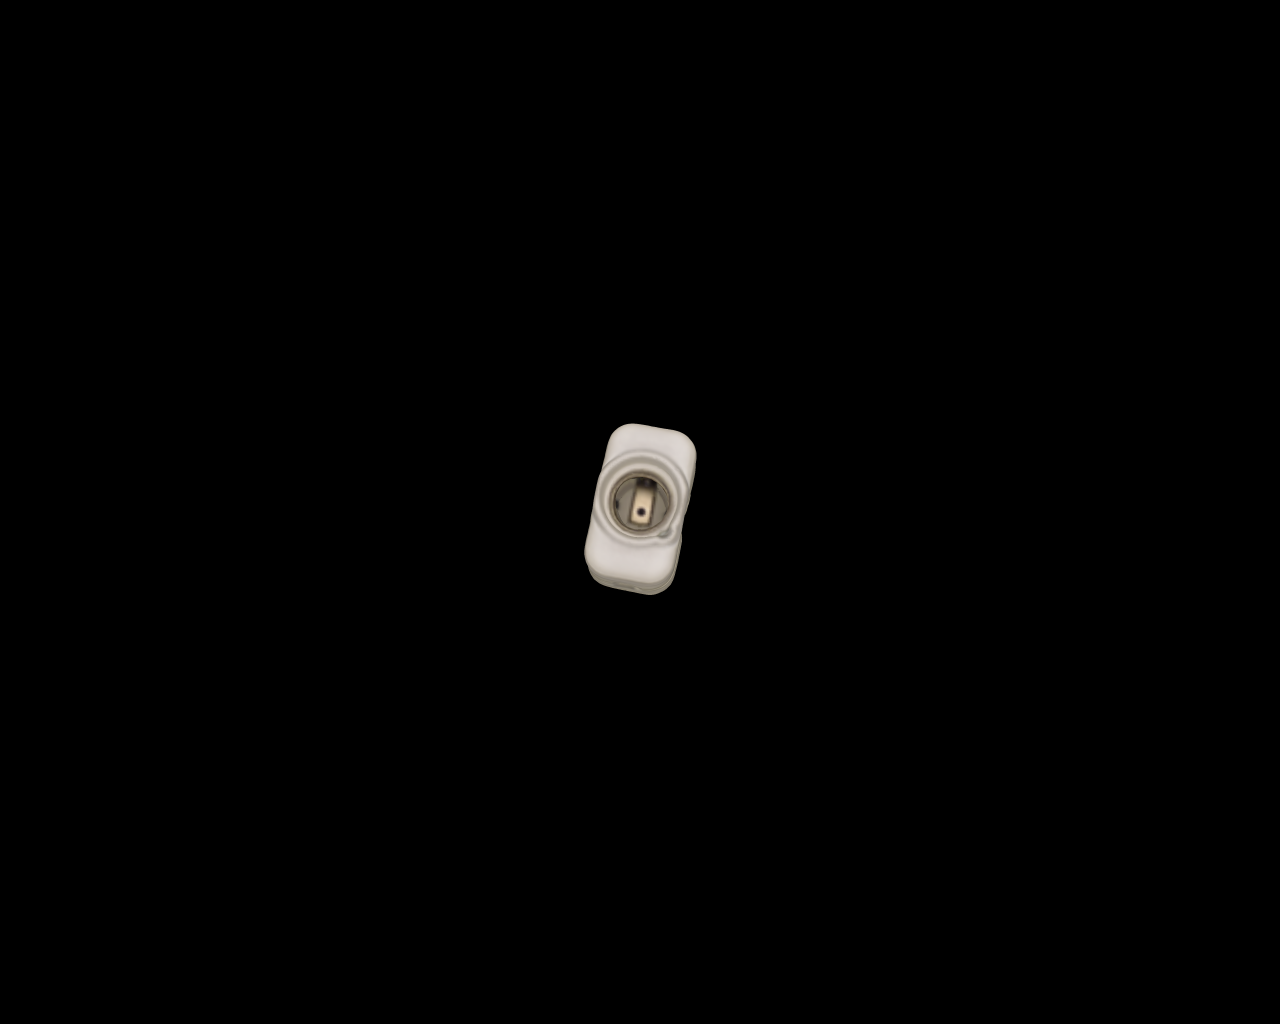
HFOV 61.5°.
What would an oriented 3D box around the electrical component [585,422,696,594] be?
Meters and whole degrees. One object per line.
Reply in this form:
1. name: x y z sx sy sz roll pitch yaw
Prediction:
1. electrical component: 0.001 -0.003 0.650 0.054 0.095 0.059 11 -11 2
